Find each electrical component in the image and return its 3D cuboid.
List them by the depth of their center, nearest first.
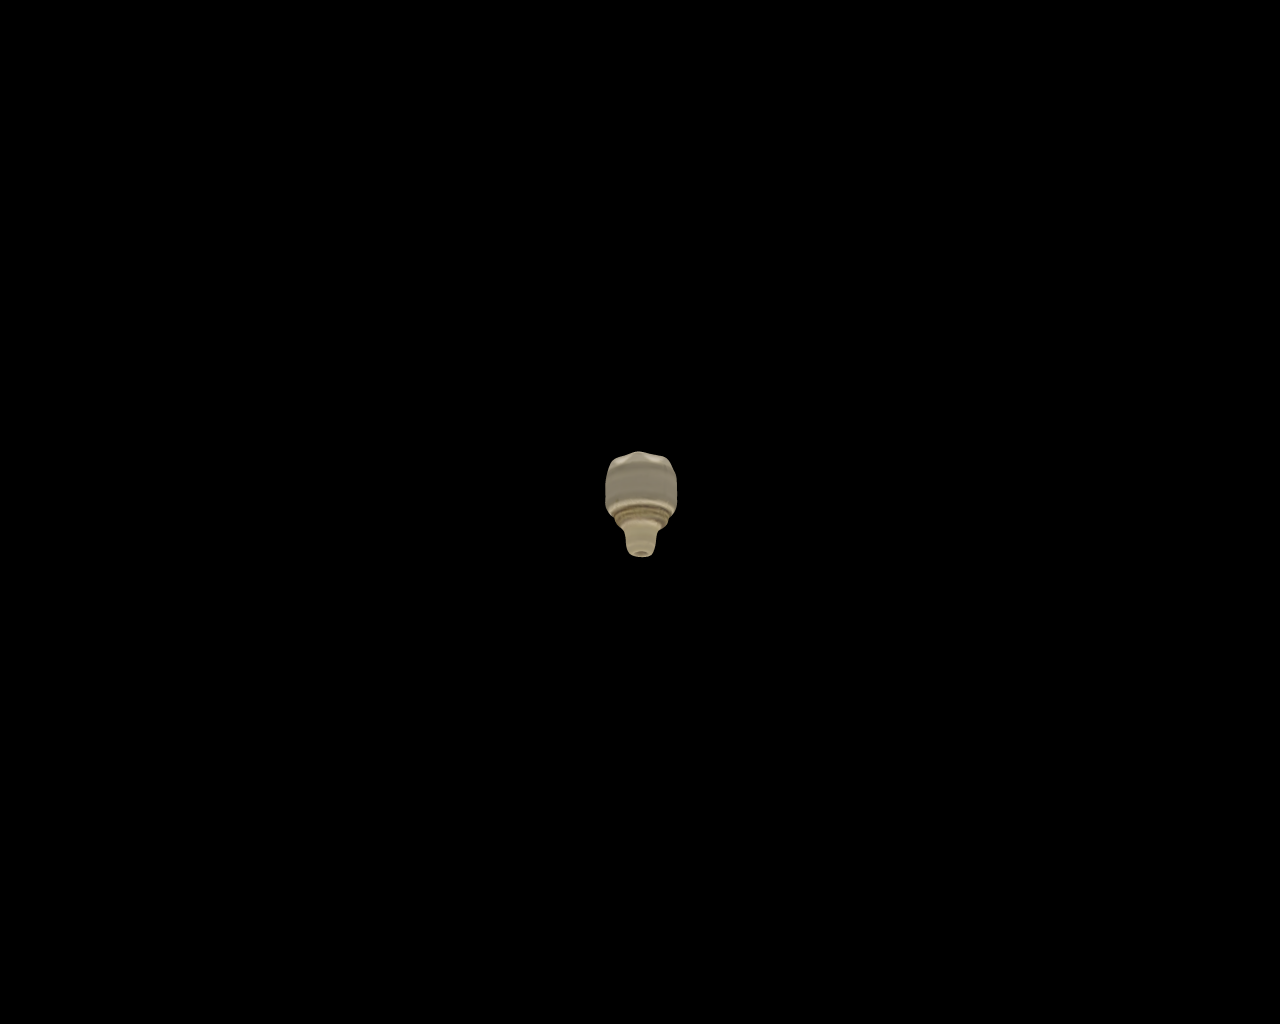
[{"bbox_3d":[0.001,-0.003,0.650,0.043,0.062,0.043,0,-22,0],"label":"electrical component"}]
